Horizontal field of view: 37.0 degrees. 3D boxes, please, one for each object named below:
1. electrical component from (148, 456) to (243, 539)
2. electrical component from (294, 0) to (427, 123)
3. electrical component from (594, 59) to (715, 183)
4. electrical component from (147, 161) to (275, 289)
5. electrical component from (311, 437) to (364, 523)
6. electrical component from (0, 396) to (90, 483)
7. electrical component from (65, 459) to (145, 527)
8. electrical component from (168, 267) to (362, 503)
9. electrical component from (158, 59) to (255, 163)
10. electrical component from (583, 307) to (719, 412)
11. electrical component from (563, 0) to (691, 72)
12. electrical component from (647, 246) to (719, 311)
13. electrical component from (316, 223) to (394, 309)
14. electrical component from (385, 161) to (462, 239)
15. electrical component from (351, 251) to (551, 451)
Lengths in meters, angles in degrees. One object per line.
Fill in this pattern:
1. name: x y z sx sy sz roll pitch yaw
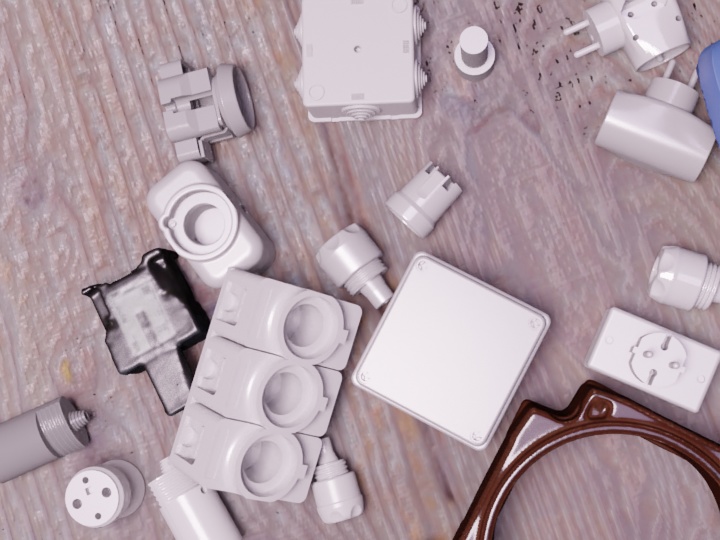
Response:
1. electrical component: -0.127 0.177 0.806 0.043 0.043 0.081 -31 83 4
2. electrical component: 0.001 -0.161 0.812 0.100 0.048 0.099 -1 86 7
3. electrical component: 0.222 -0.114 0.785 0.077 0.043 0.079 23 89 8
4. electrical component: -0.113 -0.033 0.811 0.054 0.059 0.095 -39 83 3
5. electrical component: -0.020 0.155 0.799 0.035 0.035 0.061 -17 81 5
6. electrical component: -0.245 0.128 0.824 0.081 0.043 0.043 -24 83 5
7. electrical component: -0.192 0.168 0.809 0.045 0.055 0.045 0 86 7
8. electrical component: -0.066 0.084 0.774 0.089 0.062 0.150 18 88 -35
9. electrical component: -0.115 -0.124 0.820 0.057 0.058 0.078 -13 85 9
10. electrical component: 0.208 0.063 0.757 0.083 0.076 0.047 23 89 8
11. electrical component: 0.191 -0.183 0.793 0.079 0.043 0.077 -24 84 5
12. electrical component: 0.242 0.009 0.773 0.062 0.043 0.043 18 88 7
13. electrical component: 0.000 0.000 0.804 0.043 0.043 0.062 -39 84 3
14. electrical component: 0.048 -0.053 0.803 0.040 0.040 0.046 43 91 8
15. electrical component: 0.067 0.058 0.785 0.109 0.056 0.108 27 90 8
